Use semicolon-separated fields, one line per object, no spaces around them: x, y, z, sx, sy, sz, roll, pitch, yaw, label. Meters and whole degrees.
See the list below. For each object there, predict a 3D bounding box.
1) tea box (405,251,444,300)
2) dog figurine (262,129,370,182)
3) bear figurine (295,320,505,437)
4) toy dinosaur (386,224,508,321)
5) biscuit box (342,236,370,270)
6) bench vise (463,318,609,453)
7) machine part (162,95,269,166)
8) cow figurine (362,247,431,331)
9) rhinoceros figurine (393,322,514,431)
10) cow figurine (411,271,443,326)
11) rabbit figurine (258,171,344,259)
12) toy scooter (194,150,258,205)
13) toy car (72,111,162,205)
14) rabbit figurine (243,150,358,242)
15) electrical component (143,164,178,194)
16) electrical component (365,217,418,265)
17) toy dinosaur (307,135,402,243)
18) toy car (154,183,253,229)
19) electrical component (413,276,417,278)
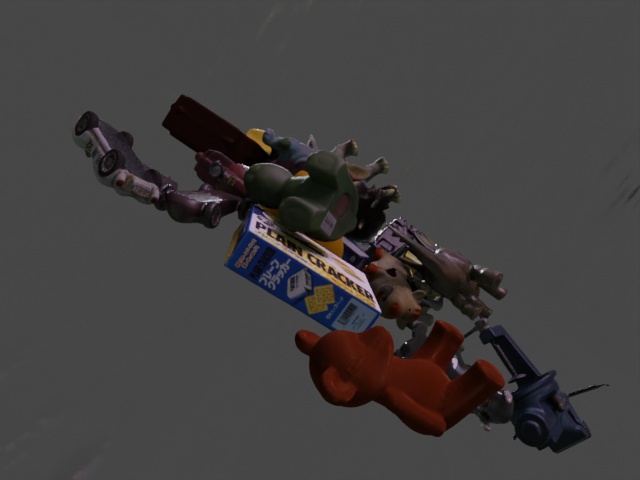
0.245;0.086;1.381;0.169;0.068;0.098;35;12;-6;tea box
-0.015;-0.124;1.054;0.219;0.108;0.191;21;-2;9;dog figurine
0.080;0.133;0.580;0.195;0.132;0.120;36;8;-30;bear figurine
0.255;0.066;1.073;0.199;0.105;0.470;35;-1;29;toy dinosaur
-0.002;-0.003;1.052;0.203;0.062;0.059;39;12;21;biscuit box
0.340;0.231;0.884;0.223;0.129;0.241;-8;60;-47;bench vise
-0.213;-0.202;1.123;0.201;0.087;0.201;34;-1;9;machine part
0.134;0.093;0.993;0.127;0.085;0.195;26;18;2;cow figurine
0.192;0.196;0.767;0.190;0.073;0.112;33;10;-10;rhinoceros figurine
0.179;0.104;1.133;0.098;0.068;0.167;24;16;-29;cow figurine
-0.017;-0.024;0.942;0.173;0.162;0.122;53;0;-1;rabbit figurine
-0.168;-0.112;0.965;0.135;0.075;0.184;38;-1;-15;toy scooter
-0.277;-0.110;0.724;0.073;0.056;0.202;31;12;-51;toy car
-0.029;-0.072;0.805;0.170;0.121;0.159;23;-2;30;rabbit figurine
-0.244;-0.085;0.796;0.063;0.021;0.094;30;14;-24;electrical component
0.143;0.029;1.162;0.058;0.134;0.115;41;55;17;electrical component
0.036;-0.122;1.196;0.405;0.192;0.131;33;-34;45;toy dinosaur
-0.166;-0.049;0.794;0.089;0.053;0.202;17;8;8;toy car
0.190;0.089;1.269;0.078;0.045;0.102;38;12;9;electrical component
